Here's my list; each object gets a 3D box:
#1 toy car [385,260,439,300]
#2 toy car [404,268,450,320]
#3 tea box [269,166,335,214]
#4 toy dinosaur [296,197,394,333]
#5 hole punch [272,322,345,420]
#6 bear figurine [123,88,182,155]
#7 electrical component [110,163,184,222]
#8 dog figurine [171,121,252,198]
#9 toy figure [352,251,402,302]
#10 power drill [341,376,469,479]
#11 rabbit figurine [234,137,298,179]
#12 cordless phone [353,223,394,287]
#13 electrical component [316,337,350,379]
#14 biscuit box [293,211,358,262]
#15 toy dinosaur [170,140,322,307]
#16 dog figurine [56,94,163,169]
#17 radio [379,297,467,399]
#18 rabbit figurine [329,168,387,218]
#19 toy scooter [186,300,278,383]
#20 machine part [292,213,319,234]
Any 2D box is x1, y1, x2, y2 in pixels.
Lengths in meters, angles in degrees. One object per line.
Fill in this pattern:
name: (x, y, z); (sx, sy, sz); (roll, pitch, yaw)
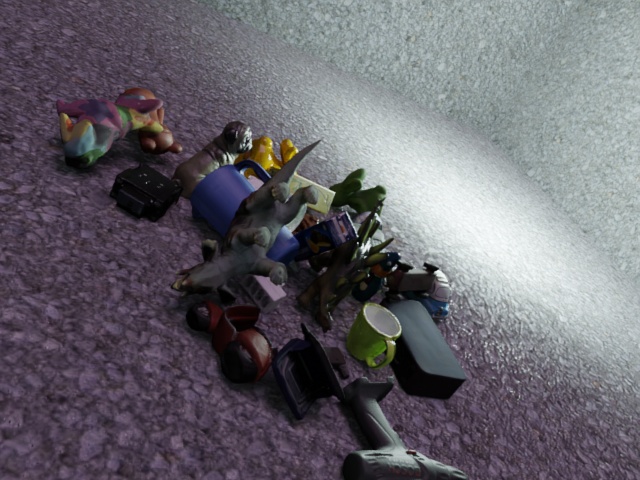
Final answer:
toy car: (0.213, 0.091, 1.247); (0.053, 0.089, 0.202); (23, 11, 35)
toy car: (0.277, 0.124, 1.373); (0.109, 0.103, 0.162); (11, 32, -32)
tea box: (-0.054, -0.129, 1.419); (0.169, 0.068, 0.098); (19, 3, -44)
toy dinosaur: (0.071, 0.040, 1.190); (0.105, 0.198, 0.471); (43, 30, -13)
hole punch: (-0.024, 0.226, 0.908); (0.142, 0.092, 0.116); (63, -6, -5)
bear figurine: (-0.428, -0.270, 1.317); (0.120, 0.132, 0.196); (-7, 65, -48)
electrical component: (-0.369, -0.100, 1.135); (0.115, 0.058, 0.134); (28, 28, -3)
dog figurine: (-0.256, -0.193, 1.256); (0.121, 0.190, 0.172); (37, 30, 9)
toy figure: (0.129, 0.079, 1.241); (0.058, 0.154, 0.064); (31, 29, -6)
power drill: (0.127, 0.340, 0.918); (0.232, 0.086, 0.207); (10, 43, -31)
rabbit figurine: (-0.128, -0.202, 1.467); (0.173, 0.162, 0.122); (35, 10, -33)
cordless phone: (0.116, 0.049, 1.357); (0.146, 0.088, 0.184); (12, 38, -33)
electrical component: (0.019, 0.227, 1.036); (0.063, 0.021, 0.094); (10, 34, -36)
biscuit box: (-0.002, -0.003, 1.148); (0.059, 0.203, 0.062); (-26, 92, -29)
toy dinosaur: (-0.125, -0.026, 1.033); (0.131, 0.192, 0.405); (53, 49, -32)
dog figurine: (-0.445, -0.244, 1.159); (0.219, 0.108, 0.192); (-12, 50, -22)
radio: (0.205, 0.229, 1.168); (0.131, 0.073, 0.230); (12, 32, -30)
rabbit figurine: (0.100, -0.120, 1.561); (0.170, 0.159, 0.121); (15, 39, -1)
toy scooter: (-0.134, 0.165, 0.934); (0.184, 0.075, 0.135); (42, 28, 27)
machine part: (-0.073, -0.027, 1.314); (0.179, 0.056, 0.179); (23, 31, -15)
